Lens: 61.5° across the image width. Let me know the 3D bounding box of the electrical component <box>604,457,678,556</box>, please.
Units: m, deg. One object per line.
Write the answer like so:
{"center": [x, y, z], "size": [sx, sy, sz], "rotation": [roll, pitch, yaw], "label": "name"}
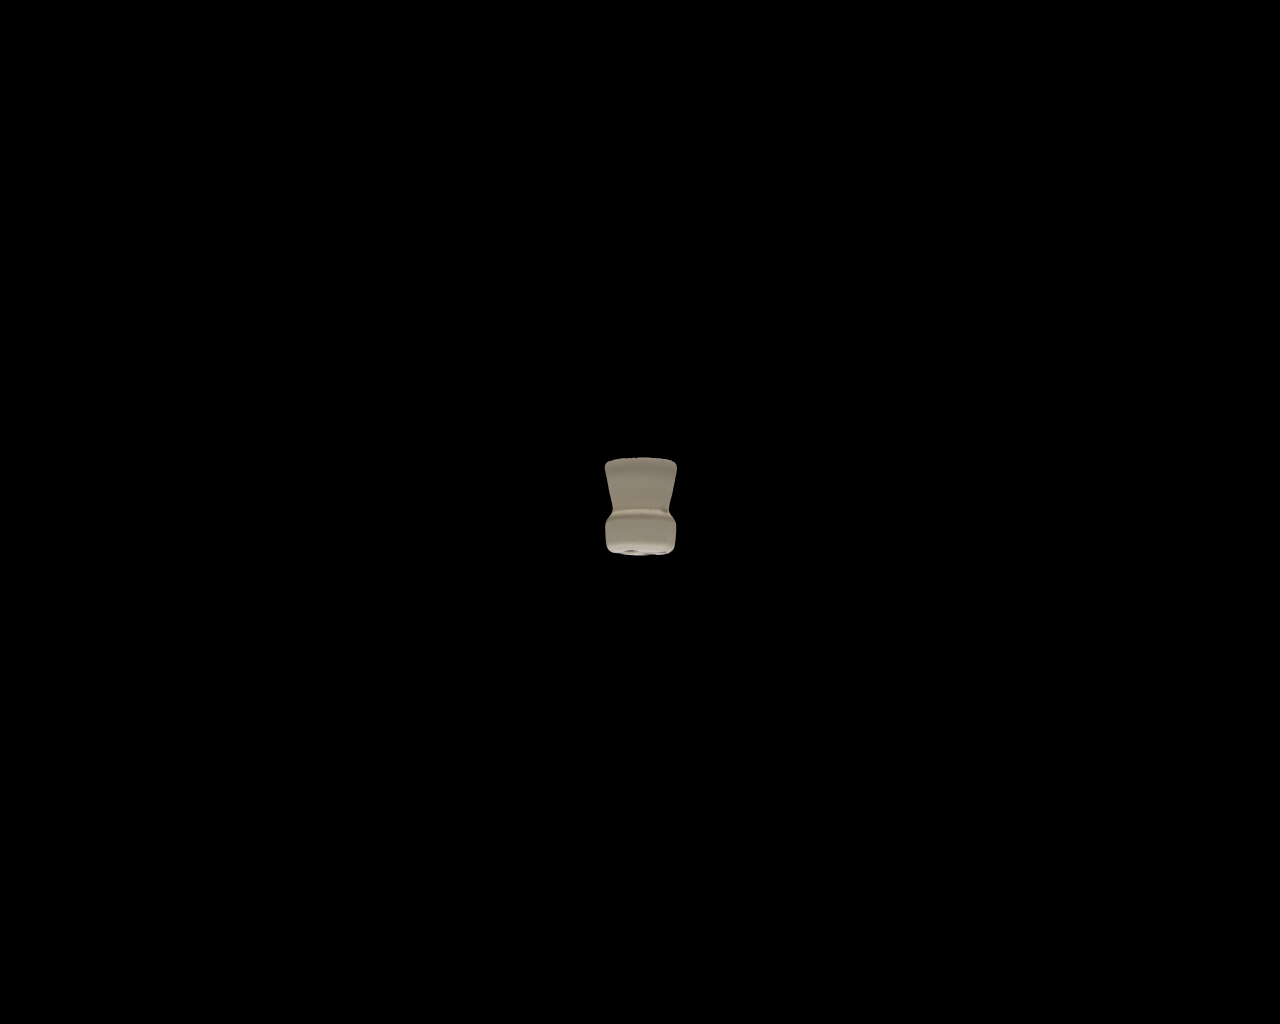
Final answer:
{"center": [0.001, -0.003, 0.650], "size": [0.045, 0.055, 0.045], "rotation": [0, -7, 0], "label": "electrical component"}
